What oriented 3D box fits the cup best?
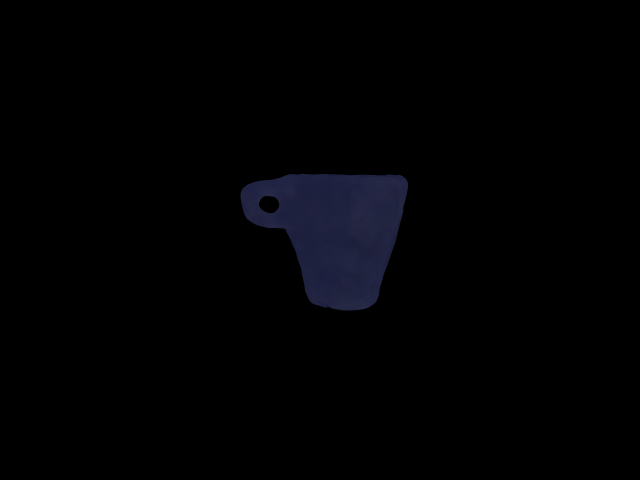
[{"bbox_3d":[0.004,0.001,0.400,0.118,0.095,0.091,-3,7,-22],"label":"cup"}]
